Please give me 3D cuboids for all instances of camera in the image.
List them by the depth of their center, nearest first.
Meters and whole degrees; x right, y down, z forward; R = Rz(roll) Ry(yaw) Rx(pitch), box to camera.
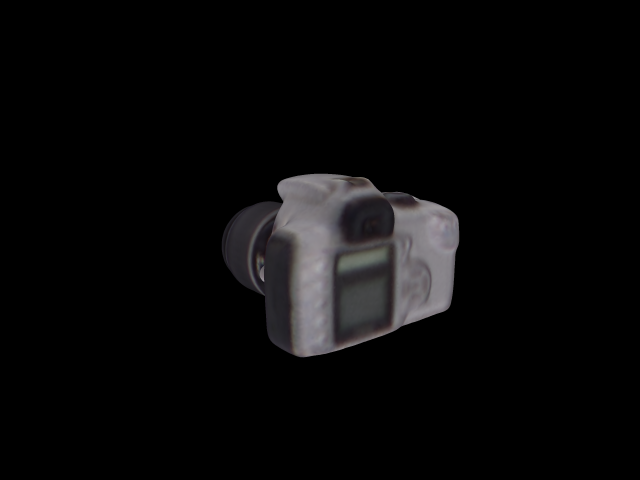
[{"bbox_3d":[0.004,0.001,0.400,0.144,0.101,0.136,-10,17,-38],"label":"camera"}]
